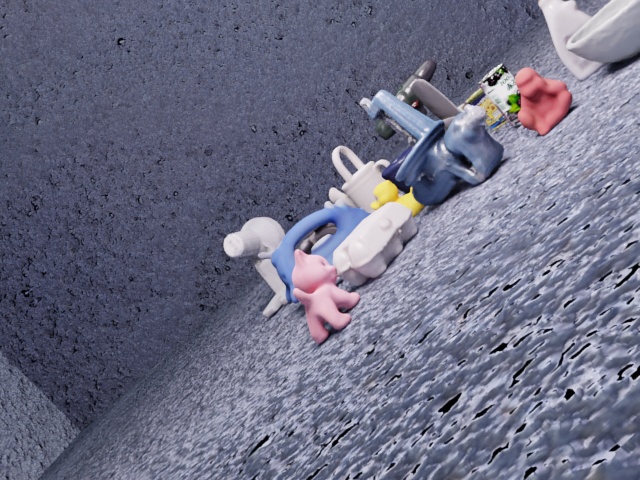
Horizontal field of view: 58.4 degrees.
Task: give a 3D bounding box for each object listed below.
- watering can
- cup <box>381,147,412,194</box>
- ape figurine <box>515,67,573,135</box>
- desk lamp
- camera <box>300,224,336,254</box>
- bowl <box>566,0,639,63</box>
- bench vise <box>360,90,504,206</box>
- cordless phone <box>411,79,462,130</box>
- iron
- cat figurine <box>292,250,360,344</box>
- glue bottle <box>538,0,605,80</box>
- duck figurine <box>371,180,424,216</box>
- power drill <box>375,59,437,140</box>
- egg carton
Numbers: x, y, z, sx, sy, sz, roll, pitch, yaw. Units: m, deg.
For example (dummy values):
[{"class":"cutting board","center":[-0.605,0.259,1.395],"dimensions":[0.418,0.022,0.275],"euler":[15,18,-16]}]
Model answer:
[{"class":"watering can","center":[0.093,-0.136,1.351],"dimensions":[0.172,0.194,0.101],"euler":[-41,6,16]},{"class":"cup","center":[0.190,-0.133,1.154],"dimensions":[0.091,0.095,0.118],"euler":[-37,7,44]},{"class":"ape figurine","center":[0.317,-0.209,0.832],"dimensions":[0.077,0.092,0.076],"euler":[-37,7,43]},{"class":"desk lamp","center":[-0.135,0.052,1.415],"dimensions":[0.118,0.213,0.203],"euler":[-40,6,20]},{"class":"camera","center":[0.013,0.005,1.315],"dimensions":[0.143,0.101,0.137],"euler":[-41,5,17]},{"class":"bowl","center":[0.438,-0.304,0.800],"dimensions":[0.167,0.075,0.167],"euler":[-42,5,5]},{"class":"bench vise","center":[0.175,-0.176,0.916],"dimensions":[0.207,0.220,0.122],"euler":[-38,7,40]},{"class":"cordless phone","center":[0.263,-0.275,1.281],"dimensions":[0.094,0.185,0.147],"euler":[-44,6,-17]},{"class":"iron","center":[0.010,0.004,1.112],"dimensions":[0.258,0.141,0.118],"euler":[-43,5,-12]},{"class":"cat figurine","center":[-0.007,0.069,0.827],"dimensions":[0.067,0.118,0.128],"euler":[-40,6,22]},{"class":"glue bottle","center":[0.394,-0.343,0.913],"dimensions":[0.078,0.173,0.037],"euler":[-39,6,29]},{"class":"duck figurine","center":[0.143,-0.075,1.083],"dimensions":[0.104,0.086,0.078],"euler":[-39,6,32]},{"class":"power drill","center":[0.269,-0.323,1.503],"dimensions":[0.229,0.208,0.075],"euler":[-41,6,13]},{"class":"egg carton","center":[0.088,0.005,0.919],"dimensions":[0.150,0.069,0.107],"euler":[-46,6,-36]}]
